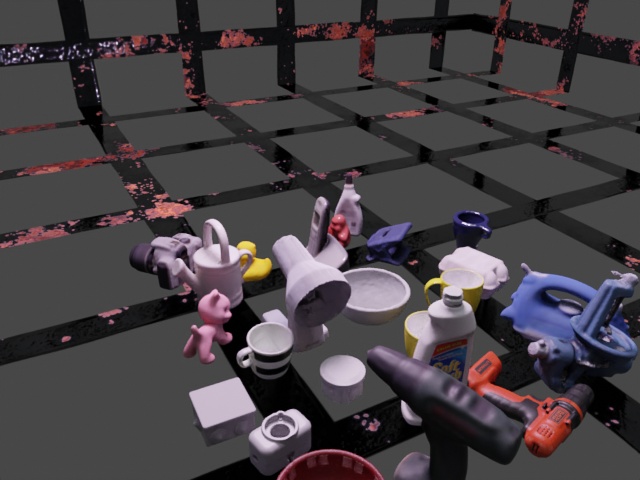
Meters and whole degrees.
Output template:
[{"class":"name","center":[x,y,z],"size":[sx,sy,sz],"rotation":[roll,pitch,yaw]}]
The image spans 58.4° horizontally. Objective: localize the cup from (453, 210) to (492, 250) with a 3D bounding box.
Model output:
[{"class":"cup","center":[0.390,-0.012,1.461],"size":[0.092,0.095,0.117],"rotation":[-15,32,-27]}]

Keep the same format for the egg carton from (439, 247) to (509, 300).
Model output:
[{"class":"egg carton","center":[0.357,0.075,1.328],"size":[0.149,0.069,0.107],"rotation":[25,37,37]}]

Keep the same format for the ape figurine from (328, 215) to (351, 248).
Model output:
[{"class":"ape figurine","center":[0.046,-0.023,1.476],"size":[0.076,0.092,0.077],"rotation":[-13,31,-23]}]

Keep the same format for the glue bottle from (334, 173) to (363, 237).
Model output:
[{"class":"glue bottle","center":[0.077,-0.095,1.524],"size":[0.078,0.173,0.037],"rotation":[9,30,15]}]

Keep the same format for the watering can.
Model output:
[{"class":"watering can","center":[-0.226,0.051,1.225],"size":[0.100,0.194,0.173],"rotation":[18,33,29]}]

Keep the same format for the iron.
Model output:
[{"class":"iron","center":[0.504,0.138,1.139],"size":[0.257,0.141,0.119],"rotation":[16,32,26]}]

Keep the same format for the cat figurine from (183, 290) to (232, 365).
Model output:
[{"class":"cat figurine","center":[-0.214,0.156,1.111],"size":[0.067,0.118,0.128],"rotation":[11,30,18]}]

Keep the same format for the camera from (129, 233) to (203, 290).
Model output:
[{"class":"camera","center":[-0.367,0.034,1.351],"size":[0.136,0.101,0.143],"rotation":[10,30,17]}]

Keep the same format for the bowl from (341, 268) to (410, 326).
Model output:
[{"class":"bowl","center":[0.106,0.131,1.212],"size":[0.167,0.075,0.167],"rotation":[1,28,0]}]

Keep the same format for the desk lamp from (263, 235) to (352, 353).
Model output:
[{"class":"desk lamp","center":[-0.036,0.111,1.099],"size":[0.118,0.214,0.202],"rotation":[-15,32,-26]}]

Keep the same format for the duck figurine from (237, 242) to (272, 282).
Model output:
[{"class":"duck figurine","center":[-0.167,0.045,1.351],"size":[0.104,0.086,0.077],"rotation":[1,28,0]}]

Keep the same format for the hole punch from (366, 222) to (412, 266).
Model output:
[{"class":"hole punch","center":[0.172,0.002,1.434],"size":[0.100,0.091,0.109],"rotation":[13,31,21]}]

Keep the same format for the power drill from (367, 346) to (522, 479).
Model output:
[{"class":"power drill","center":[0.161,0.273,0.811],"size":[0.228,0.208,0.076],"rotation":[18,33,29]}]

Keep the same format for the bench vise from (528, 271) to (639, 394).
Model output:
[{"class":"bench vise","center":[0.478,0.167,1.004],"size":[0.208,0.220,0.121],"rotation":[-16,33,-28]}]

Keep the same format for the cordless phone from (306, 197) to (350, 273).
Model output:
[{"class":"cordless phone","center":[0.012,0.005,1.326],"size":[0.094,0.185,0.147],"rotation":[-12,31,-22]}]
